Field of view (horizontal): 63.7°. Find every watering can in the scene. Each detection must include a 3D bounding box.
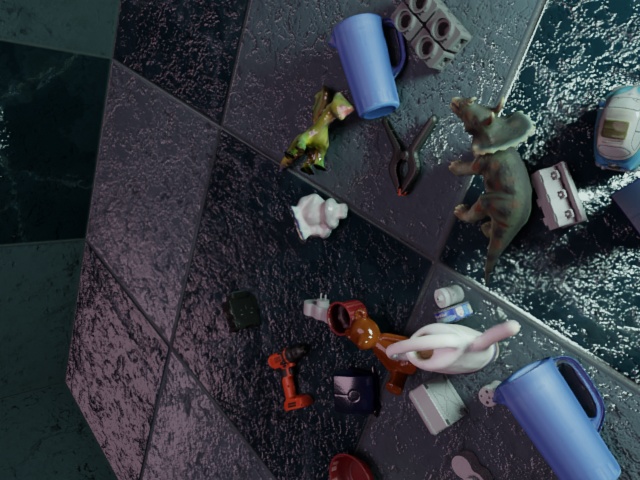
[{"bbox_3d":[0.310,0.230,1.113,0.344,0.223,0.106,-22,62,43],"label":"watering can"}]

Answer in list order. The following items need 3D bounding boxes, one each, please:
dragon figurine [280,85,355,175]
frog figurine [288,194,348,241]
[{"bbox_3d":[-0.017,-0.324,1.486,0.410,0.121,0.244,5,72,66],"label":"dragon figurine"},{"bbox_3d":[0.005,-0.075,1.499,0.159,0.121,0.140,-21,66,7],"label":"frog figurine"}]
